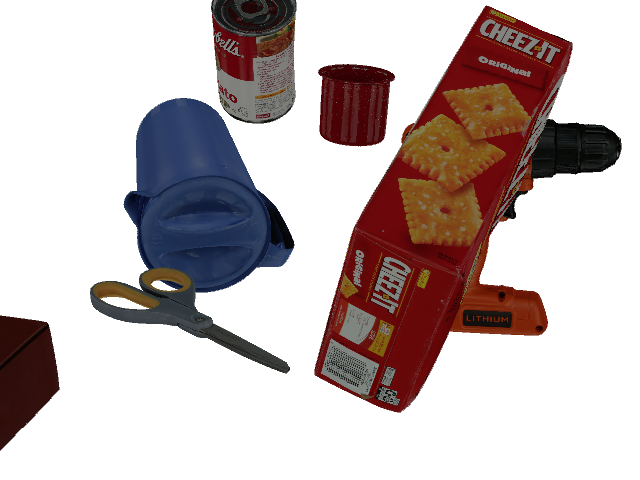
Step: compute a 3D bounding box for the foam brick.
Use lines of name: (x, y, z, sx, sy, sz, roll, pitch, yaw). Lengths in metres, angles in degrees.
foam brick: (-0.208, 0.088, 0.665, 0.053, 0.051, 0.078, 7, 29, 21)

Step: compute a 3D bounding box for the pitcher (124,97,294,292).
pitcher: (-0.128, -0.057, 1.150, 0.145, 0.149, 0.243, -21, 32, -1)

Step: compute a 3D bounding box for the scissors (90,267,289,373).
scissors: (-0.094, 0.059, 0.872, 0.202, 0.016, 0.096, 14, 27, 23)

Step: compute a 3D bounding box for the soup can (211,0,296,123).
soup can: (-0.053, -0.155, 0.883, 0.068, 0.068, 0.102, 0, -38, -1)

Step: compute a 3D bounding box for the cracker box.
cracker box: (0.080, -0.018, 0.682, 0.072, 0.213, 0.164, 25, -37, 10)

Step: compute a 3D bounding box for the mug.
mug: (0.048, -0.168, 1.310, 0.093, 0.081, 0.117, 17, 26, 28)

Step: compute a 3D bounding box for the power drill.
power drill: (0.163, -0.014, 0.927, 0.184, 0.188, 0.057, 2, 13, 11)
